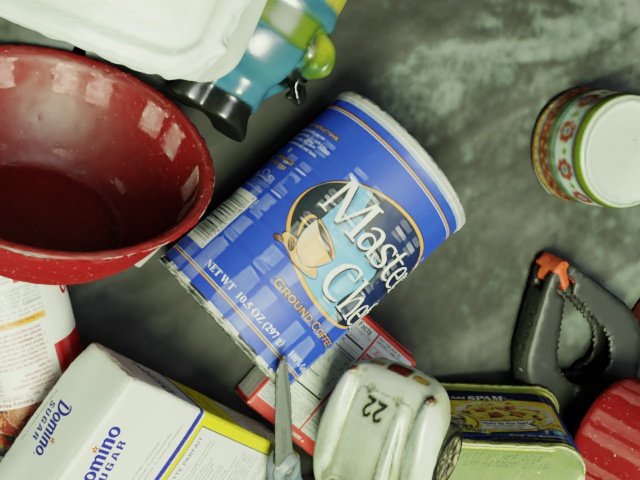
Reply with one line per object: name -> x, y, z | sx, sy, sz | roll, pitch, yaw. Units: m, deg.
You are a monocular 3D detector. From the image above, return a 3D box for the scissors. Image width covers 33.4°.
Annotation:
scissors -> -0.032, 0.146, 0.603 | 0.096, 0.016, 0.201 | -47, 150, -20

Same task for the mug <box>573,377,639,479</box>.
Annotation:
mug -> 0.217, 0.146, 0.680 | 0.093, 0.082, 0.117 | -45, 135, -19

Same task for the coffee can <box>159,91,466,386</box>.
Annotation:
coffee can -> -0.004, 0.001, 0.597 | 0.140, 0.103, 0.102 | -43, 114, -7

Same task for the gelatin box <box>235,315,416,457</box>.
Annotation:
gelatin box -> 0.004, 0.083, 0.660 | 0.073, 0.030, 0.089 | 42, 85, -23

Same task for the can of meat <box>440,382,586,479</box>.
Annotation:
can of meat -> 0.107, 0.132, 0.664 | 0.102, 0.084, 0.057 | 3, 105, -2

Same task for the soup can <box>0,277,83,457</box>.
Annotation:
soup can -> -0.162, 0.053, 0.566 | 0.068, 0.069, 0.102 | -16, 107, -18

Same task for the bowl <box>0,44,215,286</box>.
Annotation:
bowl -> -0.137, -0.029, 0.531 | 0.161, 0.162, 0.055 | 5, 131, -22

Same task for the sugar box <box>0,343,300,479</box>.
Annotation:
sugar box -> -0.089, 0.125, 0.582 | 0.093, 0.048, 0.176 | -54, 142, -4

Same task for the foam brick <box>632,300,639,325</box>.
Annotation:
foam brick -> 0.264, 0.043, 0.740 | 0.053, 0.051, 0.078 | 36, 87, -23

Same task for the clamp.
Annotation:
clamp -> 0.193, 0.103, 0.732 | 0.164, 0.036, 0.210 | -17, 108, -13
